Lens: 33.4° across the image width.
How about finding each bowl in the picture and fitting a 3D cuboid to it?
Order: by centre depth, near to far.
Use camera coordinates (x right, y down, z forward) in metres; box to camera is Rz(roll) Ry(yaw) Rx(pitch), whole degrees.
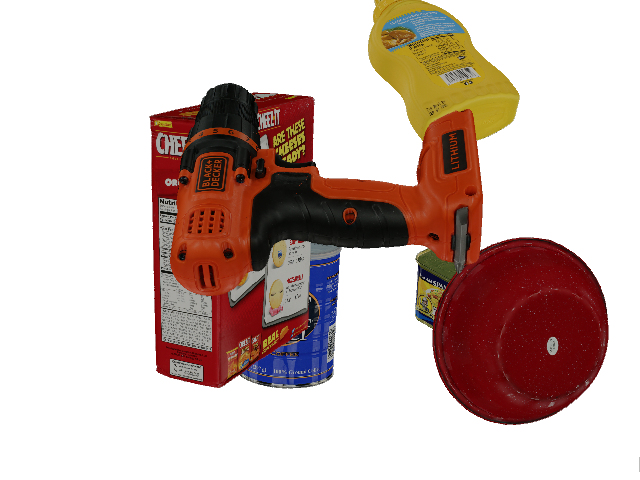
[{"bbox_3d":[0.176,0.080,0.876,0.162,0.162,0.055,0,7,-15],"label":"bowl"}]

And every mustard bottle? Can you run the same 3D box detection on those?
[{"bbox_3d":[0.098,-0.171,0.994,0.096,0.192,0.058,-18,-37,-15],"label":"mustard bottle"}]

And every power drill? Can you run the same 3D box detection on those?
[{"bbox_3d":[0.004,-0.041,0.668,0.187,0.057,0.184,-3,43,4],"label":"power drill"}]

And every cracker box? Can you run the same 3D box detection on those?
[{"bbox_3d":[-0.071,-0.007,0.887,0.072,0.214,0.164,8,16,24],"label":"cracker box"}]

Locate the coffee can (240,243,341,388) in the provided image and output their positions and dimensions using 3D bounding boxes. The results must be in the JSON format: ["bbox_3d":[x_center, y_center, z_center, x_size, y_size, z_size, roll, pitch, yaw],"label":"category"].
[{"bbox_3d":[-0.033,0.068,1.098,0.103,0.140,0.103,3,14,-1],"label":"coffee can"}]

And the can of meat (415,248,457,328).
[{"bbox_3d":[0.159,0.065,1.257,0.057,0.084,0.102,-24,38,-35],"label":"can of meat"}]
